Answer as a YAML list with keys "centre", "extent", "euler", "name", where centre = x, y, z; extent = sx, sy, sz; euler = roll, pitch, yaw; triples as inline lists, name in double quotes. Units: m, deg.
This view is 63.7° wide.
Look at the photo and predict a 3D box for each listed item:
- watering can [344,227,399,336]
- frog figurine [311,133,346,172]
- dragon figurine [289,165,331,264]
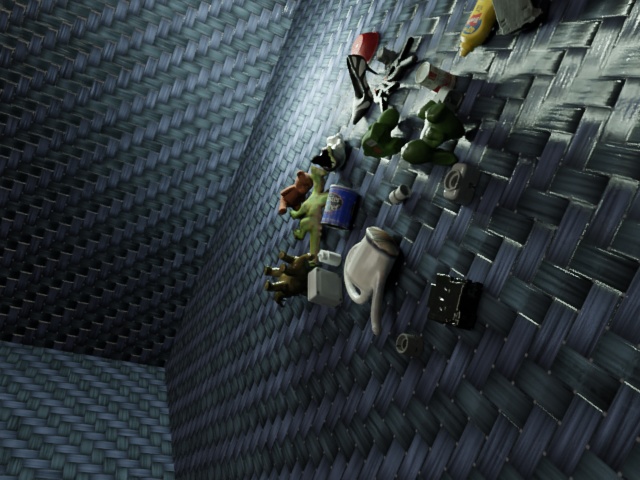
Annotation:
- centre: [0.156, 0.098, 1.485]
  extent: [0.221, 0.103, 0.354]
  euler: [-63, 25, 19]
  name: "watering can"
- centre: [0.059, -0.347, 2.044]
  extent: [0.162, 0.123, 0.134]
  euler: [-45, -12, -46]
  name: "frog figurine"
- centre: [0.006, -0.099, 1.965]
  extent: [0.239, 0.122, 0.418]
  euler: [-39, 55, 41]
  name: "dragon figurine"
